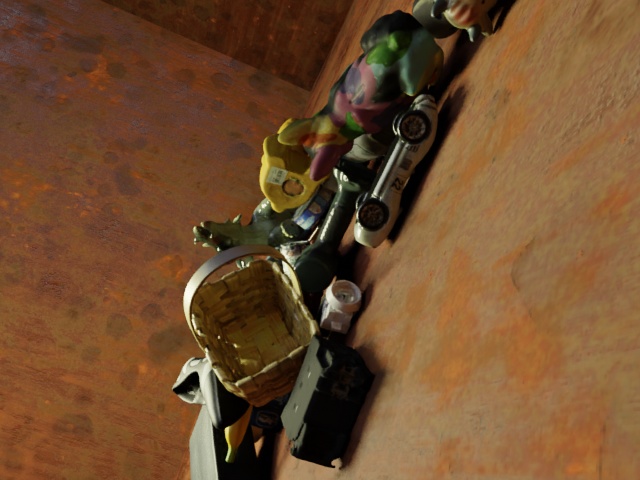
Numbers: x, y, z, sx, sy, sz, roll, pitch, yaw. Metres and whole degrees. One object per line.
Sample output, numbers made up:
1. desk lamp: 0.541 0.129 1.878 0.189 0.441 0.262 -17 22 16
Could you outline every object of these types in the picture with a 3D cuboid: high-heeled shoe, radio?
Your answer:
1. high-heeled shoe: -0.182 0.235 0.804 0.145 0.086 0.249 -38 12 5
2. radio: -0.156 0.373 0.860 0.230 0.073 0.131 -114 42 -56

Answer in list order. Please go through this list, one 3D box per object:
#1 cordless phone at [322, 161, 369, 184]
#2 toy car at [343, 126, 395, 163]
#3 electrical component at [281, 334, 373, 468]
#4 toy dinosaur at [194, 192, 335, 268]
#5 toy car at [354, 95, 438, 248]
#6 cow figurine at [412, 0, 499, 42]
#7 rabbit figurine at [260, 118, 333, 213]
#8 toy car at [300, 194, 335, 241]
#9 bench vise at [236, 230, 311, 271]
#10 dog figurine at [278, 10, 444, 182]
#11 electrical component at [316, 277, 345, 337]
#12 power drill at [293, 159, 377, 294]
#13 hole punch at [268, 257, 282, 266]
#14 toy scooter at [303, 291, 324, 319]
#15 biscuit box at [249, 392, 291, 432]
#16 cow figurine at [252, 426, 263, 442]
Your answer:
1. cordless phone: 0.048 -0.180 1.055 0.184 0.089 0.146 -85 18 -72
2. toy car: 0.083 -0.184 0.860 0.161 0.109 0.103 -52 38 22
3. electrical component: 0.003 0.177 0.620 0.134 0.058 0.115 -165 98 -80
4. toy dinosaur: -0.084 -0.048 1.138 0.192 0.131 0.405 -37 -2 40
5. toy car: 0.096 -0.086 0.678 0.073 0.056 0.201 -80 14 -76
6. cow figurine: 0.166 -0.294 0.645 0.127 0.085 0.195 -63 12 1
7. rabbit figurine: -0.045 -0.140 0.965 0.162 0.122 0.173 106 167 -49
8. toy car: -0.002 -0.003 1.029 0.202 0.053 0.089 -56 10 40
9. bench vise: -0.094 -0.019 1.308 0.224 0.129 0.240 -52 -26 -49
10. dog figurine: 0.048 -0.182 0.725 0.219 0.108 0.191 -42 -2 -3
11. electrical component: 0.014 0.103 0.812 0.063 0.021 0.094 135 154 -68
12. power drill: 0.021 -0.021 0.848 0.207 0.086 0.232 -60 -1 17
13. hole punch: -0.086 0.063 1.185 0.142 0.092 0.115 24 -90 -81
14. toy scooter: -0.054 0.128 0.893 0.184 0.075 0.135 20 84 52
15. biscuit box: -0.081 0.233 0.940 0.203 0.059 0.062 -87 21 -59
16. cow figurine: -0.130 0.309 1.017 0.098 0.068 0.167 122 165 -47
